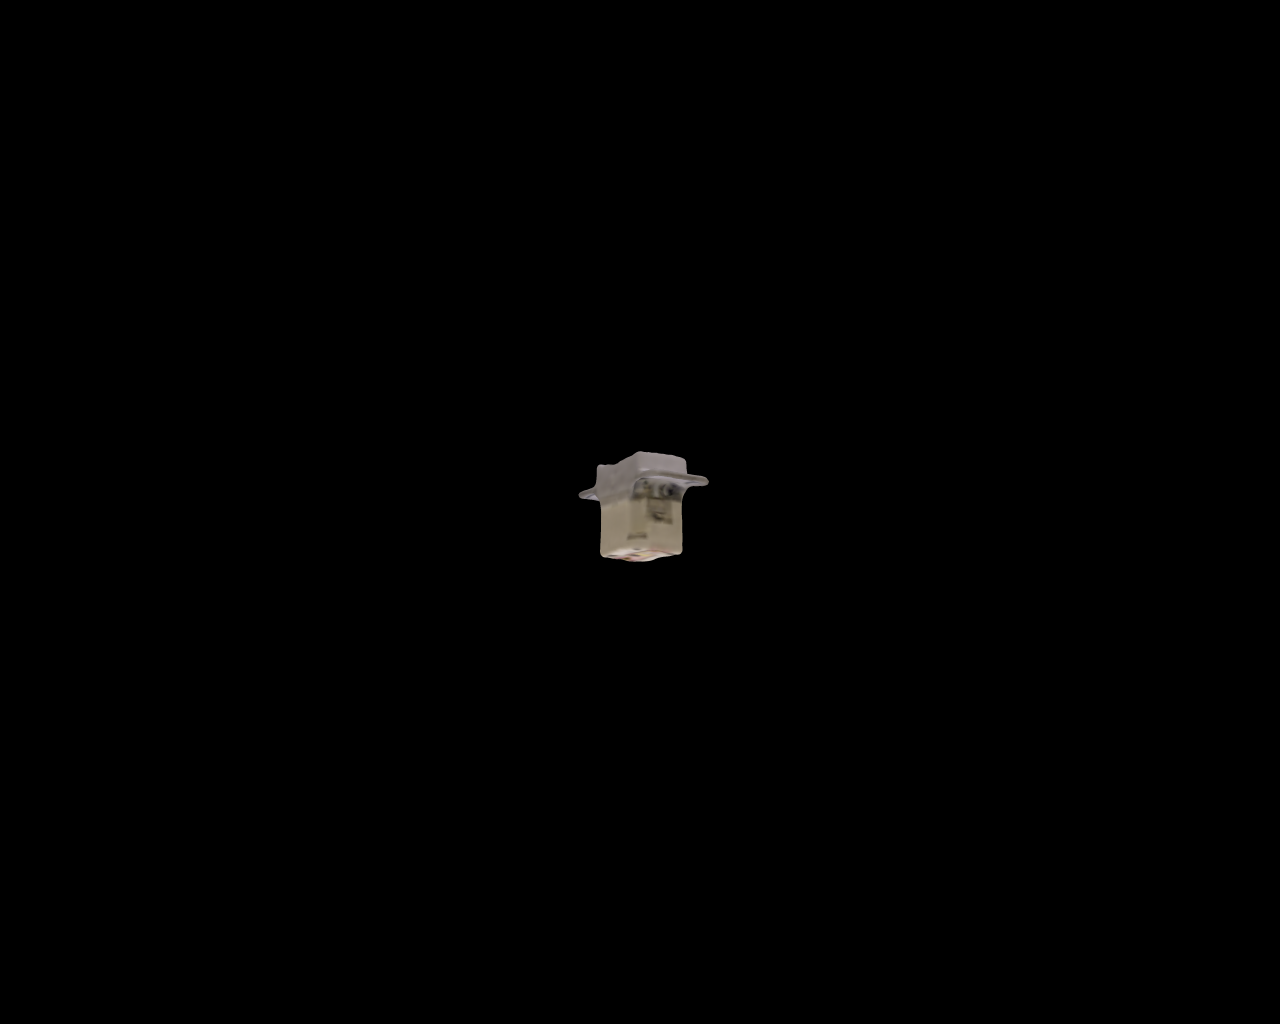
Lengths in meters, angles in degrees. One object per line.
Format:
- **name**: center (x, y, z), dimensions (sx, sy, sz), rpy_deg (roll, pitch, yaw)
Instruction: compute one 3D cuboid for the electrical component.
- **electrical component**: center (0.001, -0.003, 0.650), dimensions (0.042, 0.064, 0.081), rpy_deg (8, -14, -35)
